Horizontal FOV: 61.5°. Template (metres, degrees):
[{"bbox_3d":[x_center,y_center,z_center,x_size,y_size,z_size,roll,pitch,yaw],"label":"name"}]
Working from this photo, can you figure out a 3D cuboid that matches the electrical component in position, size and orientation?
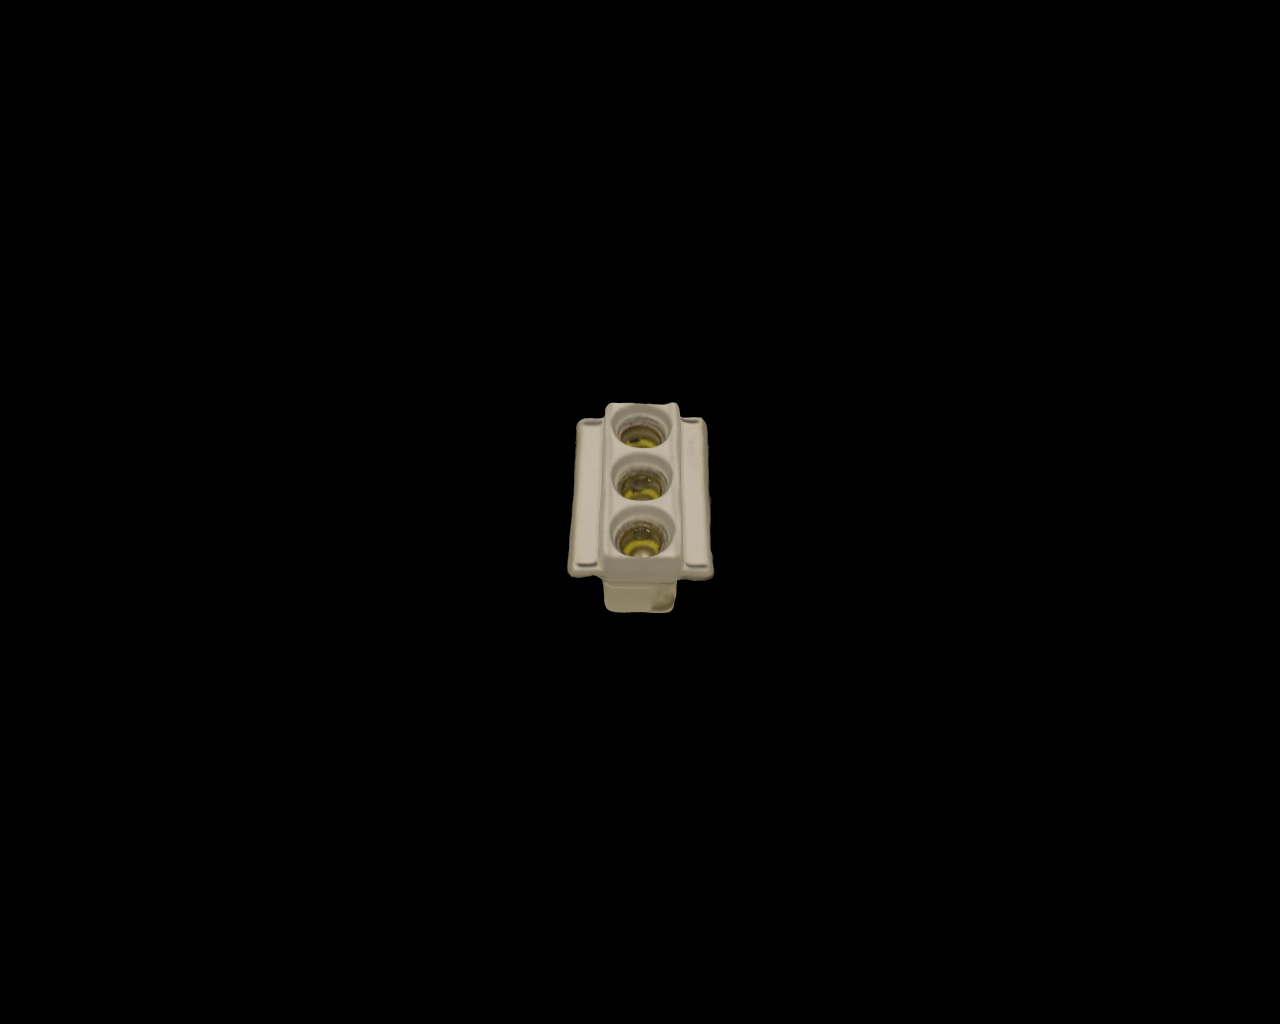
[{"bbox_3d":[0.001,-0.003,0.650,0.079,0.121,0.063,0,-39,0],"label":"electrical component"}]
